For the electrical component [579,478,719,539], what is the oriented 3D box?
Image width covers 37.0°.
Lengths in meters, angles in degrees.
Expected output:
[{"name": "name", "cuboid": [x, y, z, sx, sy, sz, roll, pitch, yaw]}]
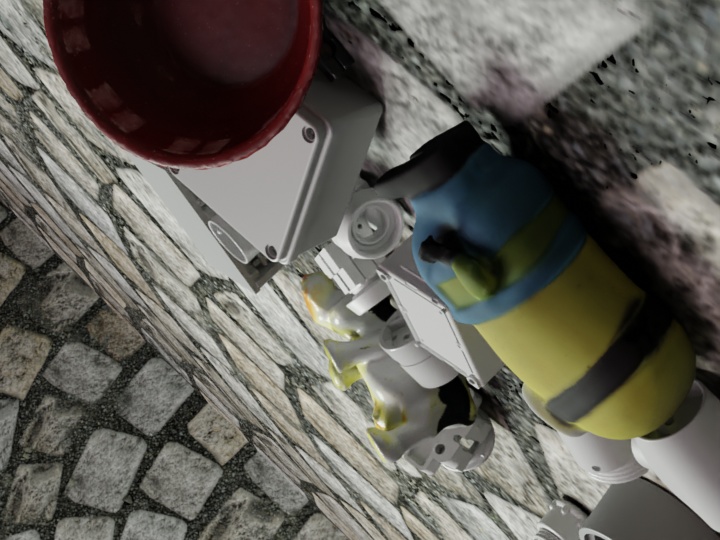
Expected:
[{"name": "electrical component", "cuboid": [0.201, 0.201, 0.744, 0.108, 0.060, 0.108, 42, 164, 15]}]

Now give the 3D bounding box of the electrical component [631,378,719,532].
[{"name": "electrical component", "cuboid": [0.173, 0.094, 0.576, 0.077, 0.044, 0.079, 48, 167, -21]}]

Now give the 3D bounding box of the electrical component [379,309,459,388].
[{"name": "electrical component", "cuboid": [0.050, 0.053, 0.790, 0.047, 0.055, 0.055, 49, 165, -23]}]

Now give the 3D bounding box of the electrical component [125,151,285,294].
[{"name": "electrical component", "cuboid": [-0.128, -0.062, 0.955, 0.089, 0.062, 0.150, 27, 156, 51]}]

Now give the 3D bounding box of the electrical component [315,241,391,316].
[{"name": "electrical component", "cuboid": [0.000, 0.000, 0.805, 0.055, 0.048, 0.066, 54, 165, 2]}]

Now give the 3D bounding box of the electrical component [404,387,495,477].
[{"name": "electrical component", "cuboid": [0.078, 0.136, 0.898, 0.058, 0.078, 0.057, 33, 178, 38]}]

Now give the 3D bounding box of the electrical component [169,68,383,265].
[{"name": "electrical component", "cuboid": [-0.054, -0.079, 0.647, 0.109, 0.056, 0.108, 40, 134, 21]}]

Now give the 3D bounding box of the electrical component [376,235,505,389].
[{"name": "electrical component", "cuboid": [0.060, 0.011, 0.640, 0.062, 0.061, 0.096, 33, 160, 42]}]

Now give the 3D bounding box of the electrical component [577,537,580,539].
[{"name": "electrical component", "cuboid": [0.202, 0.237, 0.826, 0.077, 0.066, 0.047, 32, 159, 43]}]

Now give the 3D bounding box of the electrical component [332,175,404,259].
[{"name": "electrical component", "cuboid": [-0.002, -0.036, 0.717, 0.066, 0.048, 0.055, 56, 170, -32]}]

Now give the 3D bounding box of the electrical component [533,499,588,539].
[{"name": "electrical component", "cuboid": [0.166, 0.228, 0.905, 0.048, 0.062, 0.048, 41, 161, 17]}]

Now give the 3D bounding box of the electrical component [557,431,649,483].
[{"name": "electrical component", "cuboid": [0.149, 0.103, 0.667, 0.043, 0.043, 0.081, 24, 153, 55]}]

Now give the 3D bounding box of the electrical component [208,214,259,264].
[{"name": "electrical component", "cuboid": [-0.069, -0.049, 0.802, 0.044, 0.077, 0.079, 47, 165, -3]}]
